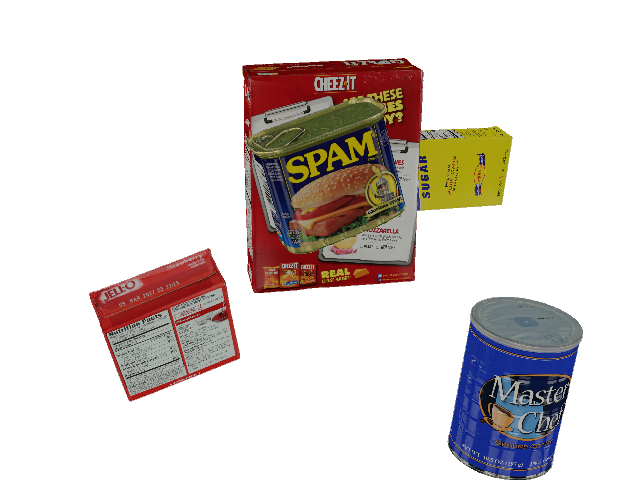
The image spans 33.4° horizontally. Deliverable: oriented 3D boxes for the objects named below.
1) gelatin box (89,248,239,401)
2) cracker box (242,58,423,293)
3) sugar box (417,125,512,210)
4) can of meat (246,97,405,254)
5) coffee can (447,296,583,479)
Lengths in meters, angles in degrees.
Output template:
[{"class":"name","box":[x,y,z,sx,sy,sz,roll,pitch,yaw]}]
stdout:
[{"class":"gelatin box","box":[-0.089,0.050,0.623,0.073,0.030,0.089,-21,-34,-12]},{"class":"cracker box","box":[0.009,-0.063,1.030,0.164,0.214,0.072,-4,21,-10]},{"class":"sugar box","box":[0.139,-0.085,1.281,0.176,0.093,0.048,-6,26,-21]},{"class":"can of meat","box":[0.007,-0.047,0.786,0.102,0.084,0.057,-21,23,-11]},{"class":"coffee can","box":[0.181,0.137,1.003,0.103,0.140,0.103,6,21,-3]}]
